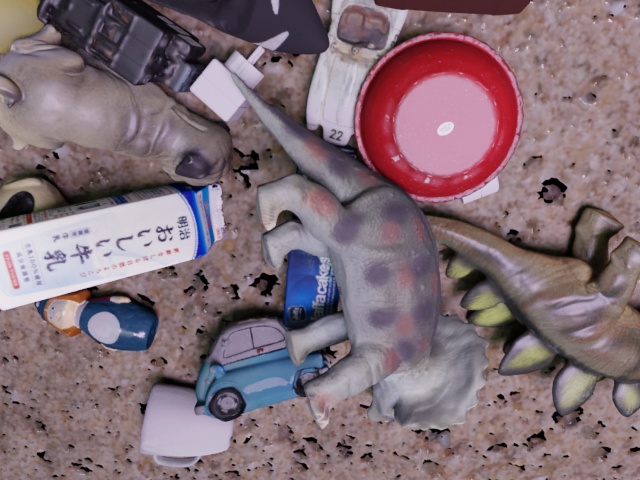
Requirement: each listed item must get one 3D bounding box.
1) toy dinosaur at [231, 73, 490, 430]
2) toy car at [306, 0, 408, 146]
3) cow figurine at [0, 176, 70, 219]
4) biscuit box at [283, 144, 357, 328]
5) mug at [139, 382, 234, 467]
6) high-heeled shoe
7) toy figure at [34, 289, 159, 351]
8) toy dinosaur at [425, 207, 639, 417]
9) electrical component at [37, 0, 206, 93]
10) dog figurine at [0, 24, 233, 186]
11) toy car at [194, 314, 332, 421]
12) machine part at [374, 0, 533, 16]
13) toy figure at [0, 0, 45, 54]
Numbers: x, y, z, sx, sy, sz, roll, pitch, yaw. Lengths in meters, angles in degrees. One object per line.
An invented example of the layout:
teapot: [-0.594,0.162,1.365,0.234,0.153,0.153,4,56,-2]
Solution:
toy dinosaur: [0.049,0.030,0.512,0.192,0.131,0.404,-15,105,-13]
toy car: [0.039,-0.193,0.529,0.074,0.056,0.201,15,107,-1]
cow figurine: [-0.377,-0.013,0.601,0.195,0.085,0.127,-22,110,13]
biscuit box: [-0.001,-0.002,0.588,0.063,0.059,0.202,6,108,2]
mug: [-0.162,0.236,0.664,0.107,0.081,0.109,9,103,-7]
high-heeled shoe: [-0.117,-0.226,0.465,0.249,0.145,0.086,35,129,13]
toy figure: [-0.272,0.089,0.640,0.155,0.057,0.064,15,69,1]
toy dinosaur: [0.268,0.072,0.571,0.471,0.105,0.198,35,110,1]
electrical component: [-0.176,-0.193,0.514,0.134,0.115,0.058,34,108,-5]
dog figurine: [-0.188,-0.110,0.516,0.191,0.172,0.121,26,118,4]
toy car: [-0.072,0.138,0.618,0.162,0.109,0.103,-17,88,0]
machine part: [0.117,-0.298,0.445,0.201,0.087,0.201,2,84,-2]
toy figure: [-0.323,-0.248,0.473,0.082,0.089,0.180,-28,110,21]
